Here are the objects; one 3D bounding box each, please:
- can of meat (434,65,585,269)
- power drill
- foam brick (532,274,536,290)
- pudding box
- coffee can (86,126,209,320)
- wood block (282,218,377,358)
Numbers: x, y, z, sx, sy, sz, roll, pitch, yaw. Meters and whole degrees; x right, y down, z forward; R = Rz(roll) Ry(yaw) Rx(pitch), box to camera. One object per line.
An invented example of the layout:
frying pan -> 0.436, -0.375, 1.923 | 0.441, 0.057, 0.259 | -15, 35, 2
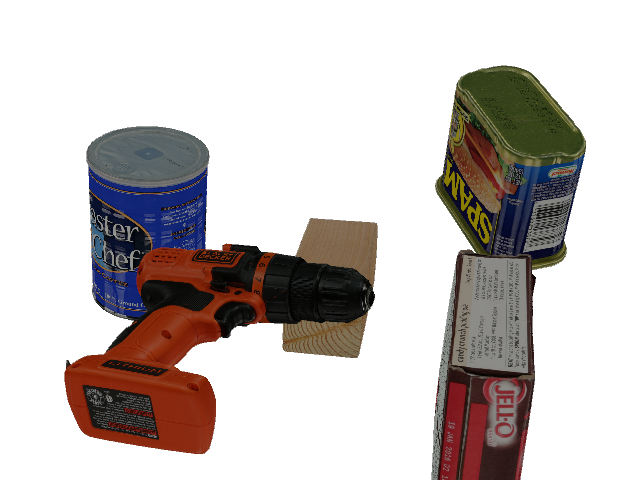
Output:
can of meat -> 0.114, -0.045, 0.649 | 0.057, 0.084, 0.102 | -10, 42, -15
power drill -> -0.072, 0.067, 0.735 | 0.185, 0.057, 0.187 | 3, 28, 21
foam brick -> 0.151, 0.060, 0.945 | 0.051, 0.078, 0.053 | -4, 19, -21
pudding box -> 0.072, 0.067, 0.472 | 0.039, 0.090, 0.113 | 6, 26, 5
coffee can -> -0.150, -0.015, 0.933 | 0.103, 0.140, 0.103 | 4, 31, -2
wood block -> 0.015, 0.052, 1.291 | 0.091, 0.090, 0.206 | 5, 23, 6
